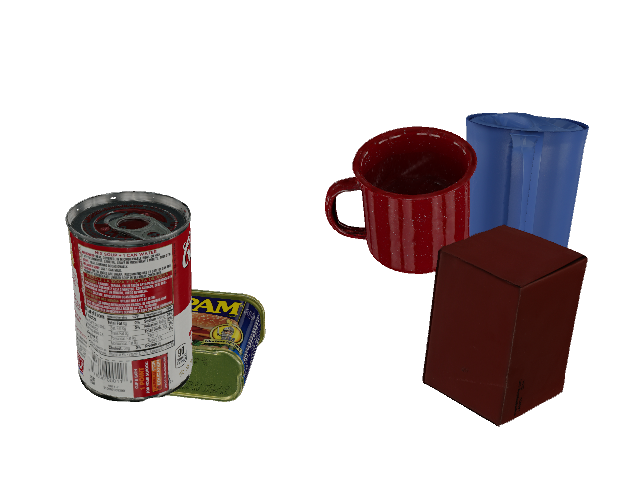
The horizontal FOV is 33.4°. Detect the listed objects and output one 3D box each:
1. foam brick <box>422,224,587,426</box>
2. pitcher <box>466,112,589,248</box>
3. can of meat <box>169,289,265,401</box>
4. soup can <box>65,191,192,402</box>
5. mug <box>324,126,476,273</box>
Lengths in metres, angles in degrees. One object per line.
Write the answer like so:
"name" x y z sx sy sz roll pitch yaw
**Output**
"foam brick" 0.088 0.040 0.518 0.052 0.078 0.051 -18 33 -39
"pitcher" 0.219 -0.018 1.194 0.149 0.243 0.145 -7 18 -34
"can of meat" -0.104 0.088 0.903 0.102 0.057 0.084 5 30 7
"soup can" -0.106 0.032 0.604 0.068 0.102 0.068 2 25 -1
"mug" 0.062 -0.027 0.822 0.117 0.081 0.093 -7 39 0
